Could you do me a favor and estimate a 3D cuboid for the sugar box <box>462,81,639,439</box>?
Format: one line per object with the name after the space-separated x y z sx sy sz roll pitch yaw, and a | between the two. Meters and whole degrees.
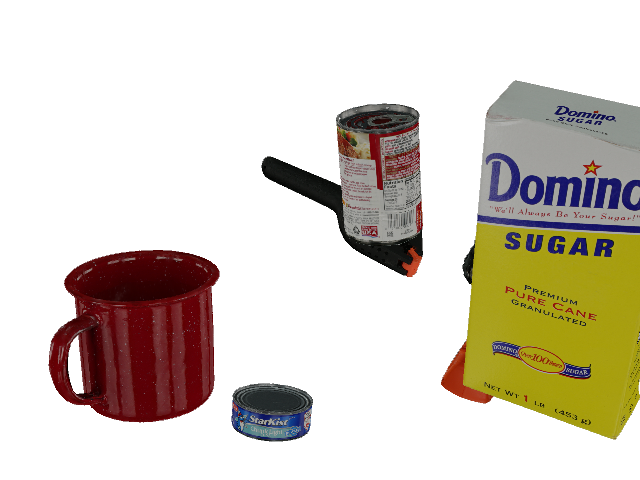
0.127 0.013 0.552 0.093 0.176 0.048 17 40 25 | sugar box

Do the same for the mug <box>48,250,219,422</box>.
-0.115 0.062 0.650 0.093 0.081 0.117 13 23 34 | mug

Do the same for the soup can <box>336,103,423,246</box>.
0.050 -0.055 0.884 0.068 0.102 0.068 -4 24 2 | soup can

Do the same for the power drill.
0.167 0.060 1.025 0.057 0.188 0.184 22 29 21 | power drill

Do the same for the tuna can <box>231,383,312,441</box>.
-0.052 0.182 1.135 0.086 0.034 0.086 5 12 -1 | tuna can

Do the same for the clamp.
0.039 -0.041 1.192 0.164 0.210 0.036 -13 -37 -23 | clamp
